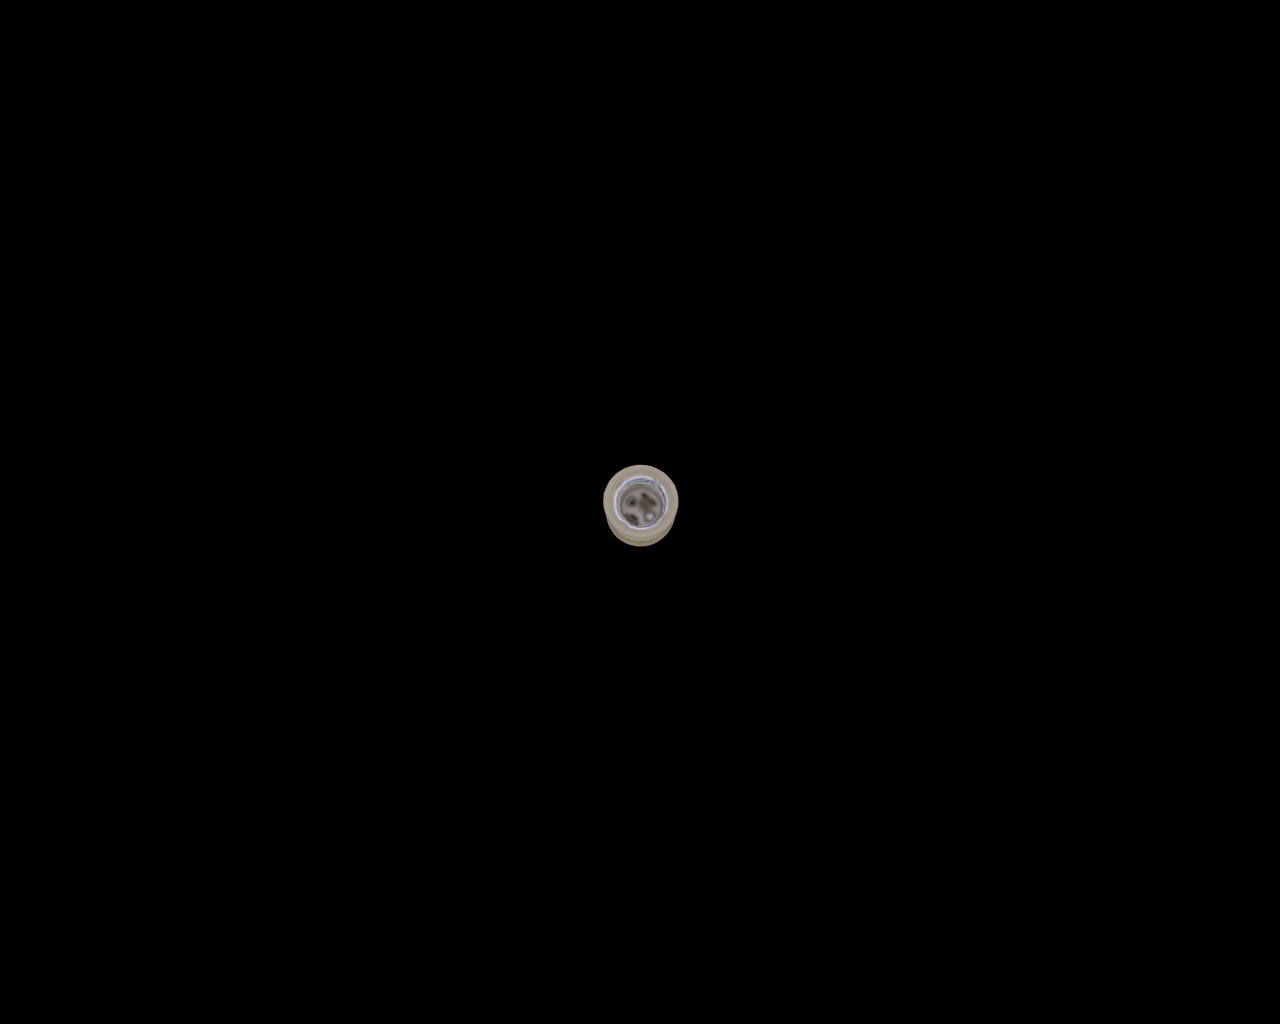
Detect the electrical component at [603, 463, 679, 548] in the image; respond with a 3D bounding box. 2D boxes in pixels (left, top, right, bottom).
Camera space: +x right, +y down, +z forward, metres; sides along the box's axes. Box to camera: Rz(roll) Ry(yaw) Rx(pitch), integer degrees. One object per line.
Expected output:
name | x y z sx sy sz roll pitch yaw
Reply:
electrical component | 0.001 -0.003 0.650 0.045 0.045 0.055 0 -9 0
